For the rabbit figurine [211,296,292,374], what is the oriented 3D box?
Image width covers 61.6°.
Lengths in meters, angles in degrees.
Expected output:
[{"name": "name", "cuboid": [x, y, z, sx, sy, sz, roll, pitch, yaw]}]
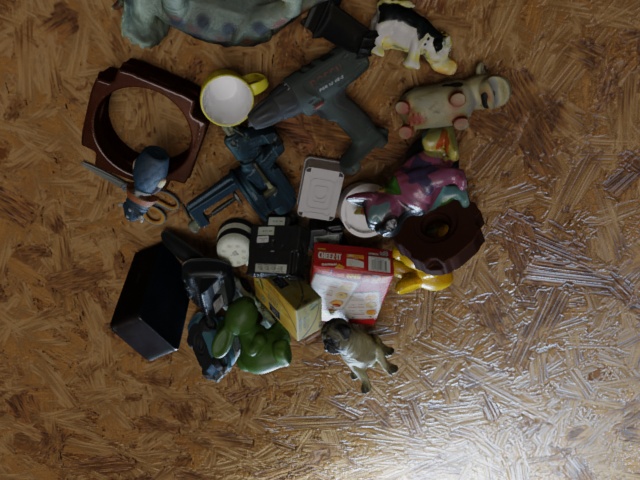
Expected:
[{"name": "rabbit figurine", "cuboid": [-0.156, 0.196, 1.168, 0.159, 0.121, 0.170, -19, 114, 12]}]

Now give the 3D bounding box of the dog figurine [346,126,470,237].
[{"name": "dog figurine", "cuboid": [0.157, -0.107, 0.996, 0.219, 0.191, 0.108, -12, 160, 10]}]

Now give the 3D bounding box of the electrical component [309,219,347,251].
[{"name": "electrical component", "cuboid": [-0.002, -0.003, 1.133, 0.119, 0.048, 0.074, -8, 123, 6]}]

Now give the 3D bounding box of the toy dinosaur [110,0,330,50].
[{"name": "toy dinosaur", "cuboid": [-0.152, -0.366, 0.847, 0.405, 0.131, 0.192, 9, 163, -16]}]

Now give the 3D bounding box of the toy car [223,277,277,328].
[{"name": "toy car", "cuboid": [-0.163, 0.161, 1.235, 0.073, 0.056, 0.201, -29, 119, 18]}]

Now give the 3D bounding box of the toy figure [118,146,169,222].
[{"name": "toy figure", "cuboid": [-0.313, -0.096, 0.963, 0.058, 0.064, 0.154, -6, 140, -44]}]

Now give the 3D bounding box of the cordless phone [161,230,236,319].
[{"name": "cordless phone", "cuboid": [-0.270, 0.066, 1.139, 0.184, 0.089, 0.146, 35, 149, 22]}]

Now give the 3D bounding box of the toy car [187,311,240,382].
[{"name": "toy car", "cuboid": [-0.236, 0.240, 1.253, 0.103, 0.162, 0.109, -11, 151, -42]}]

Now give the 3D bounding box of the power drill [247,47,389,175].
[{"name": "power drill", "cuboid": [0.013, -0.215, 0.954, 0.232, 0.086, 0.207, -42, 116, 0]}]

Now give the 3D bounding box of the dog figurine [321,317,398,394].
[{"name": "dog figurine", "cuboid": [0.072, 0.227, 1.224, 0.121, 0.172, 0.190, -41, 107, -4]}]

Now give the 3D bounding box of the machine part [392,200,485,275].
[{"name": "machine part", "cuboid": [0.228, -0.021, 1.043, 0.179, 0.179, 0.056, -20, 147, 12]}]

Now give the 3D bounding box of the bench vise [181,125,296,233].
[{"name": "bench vise", "cuboid": [-0.160, -0.104, 1.012, 0.241, 0.129, 0.223, -34, 137, 1]}]

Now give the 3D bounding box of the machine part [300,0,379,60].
[{"name": "machine part", "cuboid": [0.033, -0.350, 0.879, 0.139, 0.039, 0.084, 43, 114, 17]}]

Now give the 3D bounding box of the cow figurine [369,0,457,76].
[{"name": "cow figurine", "cuboid": [0.164, -0.340, 0.904, 0.167, 0.068, 0.098, 14, 116, -11]}]

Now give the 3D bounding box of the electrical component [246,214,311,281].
[{"name": "electrical component", "cuboid": [-0.081, 0.013, 1.082, 0.115, 0.134, 0.058, 3, 168, 21]}]

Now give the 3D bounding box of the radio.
[{"name": "radio", "cuboid": [-0.338, 0.125, 1.110, 0.073, 0.230, 0.131, -22, 126, 14]}]

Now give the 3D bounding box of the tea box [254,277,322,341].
[{"name": "tea box", "cuboid": [-0.070, 0.118, 1.134, 0.068, 0.170, 0.098, -26, 133, -28]}]

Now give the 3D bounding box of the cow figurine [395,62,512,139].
[{"name": "cow figurine", "cuboid": [0.236, -0.246, 0.946, 0.195, 0.127, 0.085, -7, 124, 21]}]

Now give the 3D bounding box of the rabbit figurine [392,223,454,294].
[{"name": "rabbit figurine", "cuboid": [0.228, 0.058, 1.141, 0.162, 0.122, 0.173, -26, 139, 9]}]

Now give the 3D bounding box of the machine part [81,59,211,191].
[{"name": "machine part", "cuboid": [-0.311, -0.207, 0.975, 0.201, 0.087, 0.201, 20, 120, -14]}]
